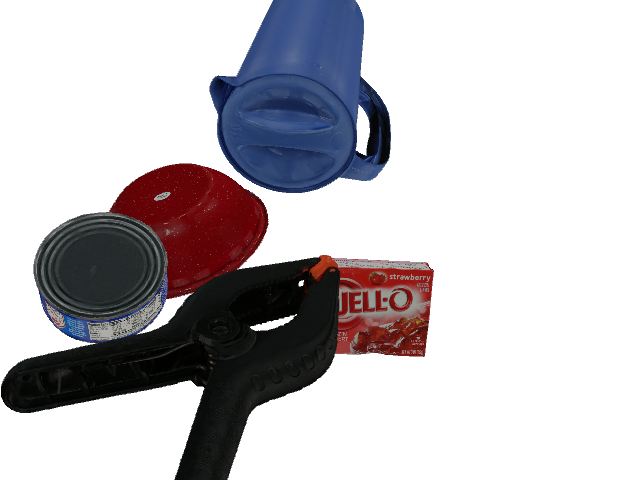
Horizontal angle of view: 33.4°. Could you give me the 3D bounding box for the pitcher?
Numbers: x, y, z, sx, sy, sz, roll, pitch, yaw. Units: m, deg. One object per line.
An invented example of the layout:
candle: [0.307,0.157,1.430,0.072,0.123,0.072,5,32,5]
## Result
pitcher: [-0.009,-0.163,1.086,0.145,0.149,0.242,-9,36,16]

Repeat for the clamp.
clamp: [-0.043,0.061,0.485,0.171,0.039,0.120,-28,51,-32]

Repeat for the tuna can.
tuna can: [-0.144,0.025,0.705,0.086,0.086,0.034,0,-37,-5]

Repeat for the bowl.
bowl: [-0.131,-0.020,0.945,0.162,0.055,0.162,-12,37,9]

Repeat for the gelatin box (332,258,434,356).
gelatin box: [0.042,0.054,0.853,0.089,0.073,0.030,3,14,-7]
